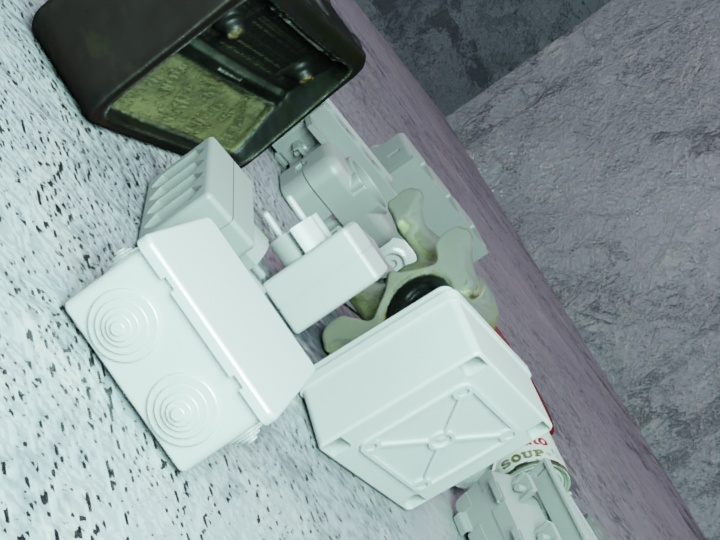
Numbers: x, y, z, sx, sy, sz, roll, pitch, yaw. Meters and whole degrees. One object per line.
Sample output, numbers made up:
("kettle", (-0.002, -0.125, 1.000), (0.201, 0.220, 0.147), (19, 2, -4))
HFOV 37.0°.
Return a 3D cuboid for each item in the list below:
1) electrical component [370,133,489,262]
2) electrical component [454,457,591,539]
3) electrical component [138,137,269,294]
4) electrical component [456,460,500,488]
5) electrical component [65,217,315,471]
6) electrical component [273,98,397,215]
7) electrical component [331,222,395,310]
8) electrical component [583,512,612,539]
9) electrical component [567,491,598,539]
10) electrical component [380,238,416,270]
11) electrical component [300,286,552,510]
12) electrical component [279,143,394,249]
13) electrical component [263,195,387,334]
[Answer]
("electrical component", (0.051, -0.056, 1.104), (0.150, 0.089, 0.061), (48, 14, -35))
("electrical component", (0.115, 0.195, 0.716), (0.063, 0.078, 0.121), (19, 32, -34))
("electrical component", (-0.075, -0.017, 0.580), (0.075, 0.047, 0.083), (50, 12, -25))
("electrical component", (0.086, 0.137, 0.820), (0.043, 0.043, 0.081), (57, 11, 7))
("electrical component", (-0.070, 0.030, 0.461), (0.099, 0.048, 0.100), (55, 11, -2))
("electrical component", (-0.025, -0.097, 0.971), (0.121, 0.063, 0.078), (49, 13, -32))
("electrical component", (0.000, 0.000, 0.859), (0.081, 0.042, 0.063), (42, 14, -52))
("electrical component", (0.195, 0.252, 0.921), (0.080, 0.051, 0.080), (52, 12, -16))
("electrical component", (0.154, 0.223, 0.808), (0.096, 0.061, 0.062), (59, 12, 15))
("electrical component", (0.030, -0.009, 1.003), (0.048, 0.048, 0.062), (54, 5, -8))
("electrical component", (0.039, 0.078, 0.628), (0.109, 0.109, 0.056), (44, 19, -45))
("electrical component", (-0.016, -0.056, 0.904), (0.095, 0.059, 0.053), (50, 12, -25))
("electrical component", (-0.032, -0.011, 0.691), (0.076, 0.066, 0.047), (55, 11, -1))
